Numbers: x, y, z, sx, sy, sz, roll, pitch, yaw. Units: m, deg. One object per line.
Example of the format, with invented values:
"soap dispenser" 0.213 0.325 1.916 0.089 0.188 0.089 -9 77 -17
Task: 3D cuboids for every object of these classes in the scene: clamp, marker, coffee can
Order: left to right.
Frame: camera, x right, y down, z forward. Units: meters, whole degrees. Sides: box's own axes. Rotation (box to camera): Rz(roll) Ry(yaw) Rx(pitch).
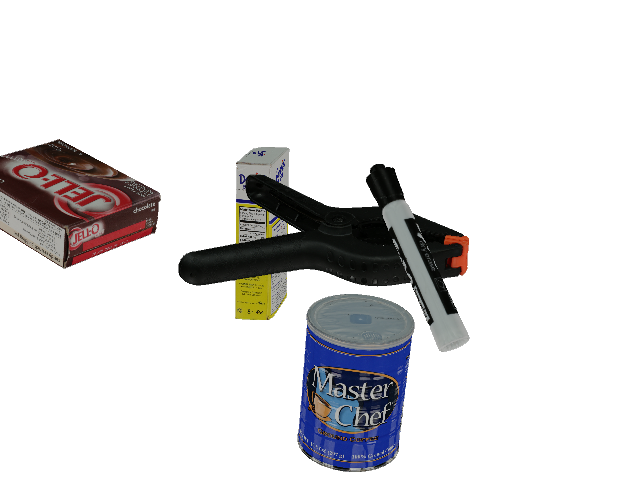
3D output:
"clamp" 0.010 -0.006 0.833 0.210 0.036 0.164 4 29 8
"coffee can" 0.033 0.137 1.035 0.103 0.140 0.103 4 23 -2
"marker" 0.055 0.007 0.625 0.020 0.121 0.020 -18 -22 -8

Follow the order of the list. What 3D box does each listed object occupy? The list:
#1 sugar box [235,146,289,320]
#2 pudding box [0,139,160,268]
"sugar box" -0.064 -0.009 1.173 0.048 0.176 0.093 2 16 10
"pudding box" -0.187 -0.029 0.769 0.114 0.039 0.089 25 30 29
